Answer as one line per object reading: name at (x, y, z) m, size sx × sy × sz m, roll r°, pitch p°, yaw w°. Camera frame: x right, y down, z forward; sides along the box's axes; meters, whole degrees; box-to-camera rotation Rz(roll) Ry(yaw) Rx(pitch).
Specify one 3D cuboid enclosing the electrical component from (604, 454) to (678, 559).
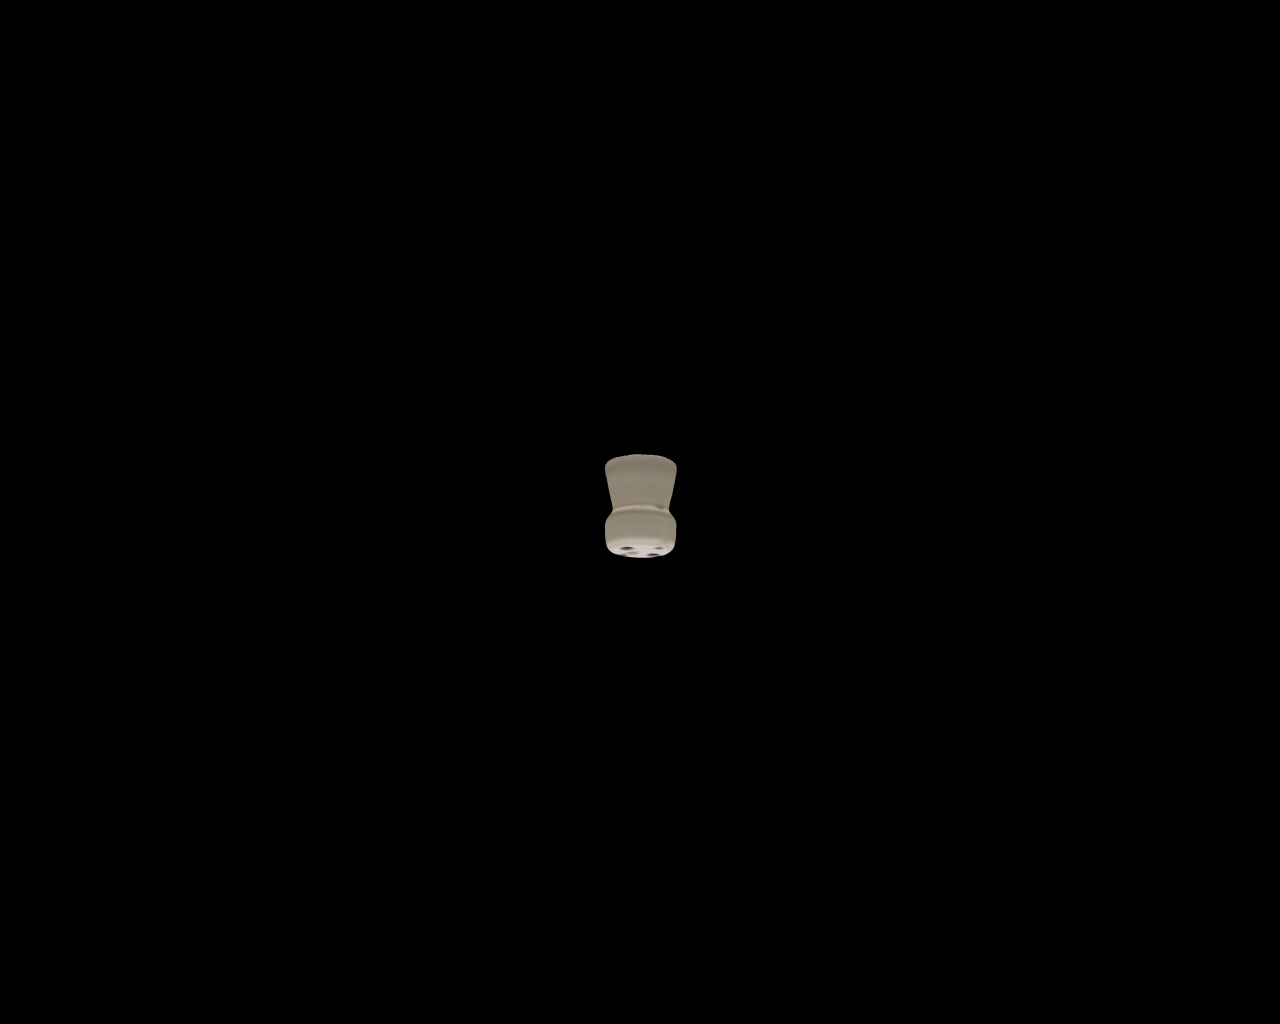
electrical component at (0.001, -0.003, 0.650) m, size 0.045 × 0.055 × 0.045 m, roll 0°, pitch -15°, yaw 0°
